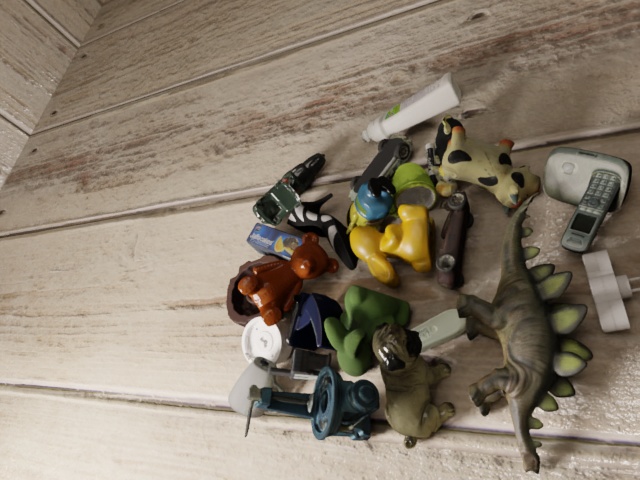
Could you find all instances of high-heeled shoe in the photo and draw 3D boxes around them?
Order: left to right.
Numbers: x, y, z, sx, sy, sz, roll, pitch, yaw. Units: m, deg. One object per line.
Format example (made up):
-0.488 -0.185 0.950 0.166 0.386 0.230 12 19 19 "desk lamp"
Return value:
-0.003 -0.004 1.240 0.145 0.086 0.249 -36 47 22 "high-heeled shoe"

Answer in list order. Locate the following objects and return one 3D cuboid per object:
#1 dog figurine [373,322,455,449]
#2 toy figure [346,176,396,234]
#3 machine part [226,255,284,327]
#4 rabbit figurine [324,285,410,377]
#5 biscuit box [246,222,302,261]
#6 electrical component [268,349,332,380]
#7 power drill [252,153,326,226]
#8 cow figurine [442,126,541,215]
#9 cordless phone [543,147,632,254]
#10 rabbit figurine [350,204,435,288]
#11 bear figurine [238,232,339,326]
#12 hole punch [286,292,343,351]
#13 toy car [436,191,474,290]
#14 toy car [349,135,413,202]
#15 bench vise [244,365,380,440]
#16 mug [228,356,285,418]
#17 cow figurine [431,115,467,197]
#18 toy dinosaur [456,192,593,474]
0.136 0.244 0.898 0.121 0.190 0.172 -15 55 26 "dog figurine"
0.108 -0.072 1.152 0.082 0.180 0.089 10 56 -4 "toy figure"
-0.139 0.123 1.257 0.179 0.056 0.179 -17 54 25 "machine part"
0.083 0.179 1.022 0.121 0.159 0.170 14 84 29 "rabbit figurine"
-0.088 0.017 1.288 0.203 0.062 0.059 19 72 40 "biscuit box"
-0.040 0.248 1.060 0.119 0.074 0.048 7 61 0 "electrical component"
-0.080 -0.122 1.313 0.232 0.086 0.207 -40 16 14 "power drill"
0.334 -0.132 1.050 0.195 0.085 0.127 19 74 5 "cow figurine"
0.456 -0.068 0.966 0.147 0.088 0.184 24 80 41 "cordless phone"
0.145 0.015 1.098 0.173 0.121 0.162 1 81 18 "rabbit figurine"
-0.060 0.077 1.133 0.196 0.120 0.132 -34 3 1 "bear figurine"
0.004 0.168 1.083 0.092 0.142 0.115 4 77 37 "hole punch"
0.260 -0.001 1.045 0.053 0.089 0.202 0 62 30 "toy car"
0.142 -0.164 1.259 0.201 0.056 0.074 -53 40 -9 "toy car"
-0.013 0.286 0.931 0.223 0.240 0.129 133 146 -61 "bench vise"
-0.121 0.299 1.092 0.110 0.081 0.107 26 106 11 "mug"
0.277 -0.180 1.147 0.068 0.098 0.167 0 60 21 "cow figurine"
0.338 0.135 0.899 0.199 0.105 0.471 -10 65 20 "toy dinosaur"
